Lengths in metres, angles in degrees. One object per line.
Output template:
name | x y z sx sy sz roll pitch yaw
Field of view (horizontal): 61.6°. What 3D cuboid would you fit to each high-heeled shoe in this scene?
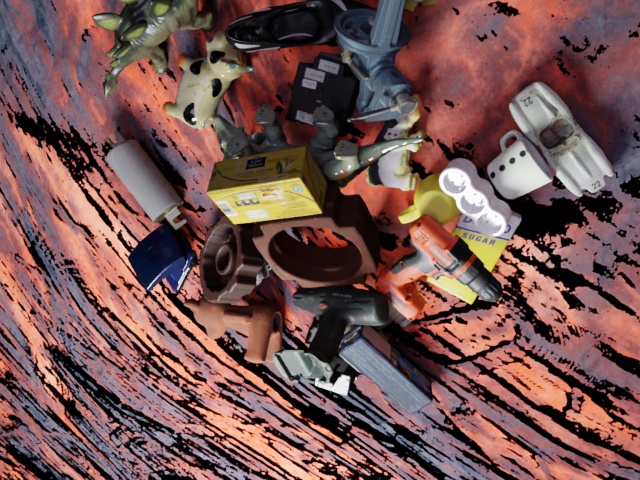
high-heeled shoe | -0.035 -0.367 0.907 0.249 0.145 0.086 -6 103 23

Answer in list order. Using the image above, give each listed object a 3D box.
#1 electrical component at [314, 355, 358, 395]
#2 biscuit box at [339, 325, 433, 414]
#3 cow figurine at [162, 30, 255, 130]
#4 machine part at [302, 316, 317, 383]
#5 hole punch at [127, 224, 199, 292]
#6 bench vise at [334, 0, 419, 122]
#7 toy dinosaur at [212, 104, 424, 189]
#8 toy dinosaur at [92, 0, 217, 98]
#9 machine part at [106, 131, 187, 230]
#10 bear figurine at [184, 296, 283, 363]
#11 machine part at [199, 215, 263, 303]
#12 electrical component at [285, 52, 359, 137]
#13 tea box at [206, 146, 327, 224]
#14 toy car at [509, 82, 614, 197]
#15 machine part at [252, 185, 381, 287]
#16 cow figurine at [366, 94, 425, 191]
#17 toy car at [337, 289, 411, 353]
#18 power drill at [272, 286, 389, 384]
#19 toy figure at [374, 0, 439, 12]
electrical component | 0.030 0.272 1.063 0.075 0.119 0.047 12 108 14
biscuit box | 0.128 0.245 1.024 0.202 0.059 0.063 44 114 -14
cow figurine | -0.208 -0.302 1.020 0.127 0.085 0.194 33 110 16
machine part | -0.017 0.224 1.092 0.039 0.084 0.138 7 109 -4
hole punch | -0.333 0.039 1.131 0.142 0.092 0.115 49 117 34
bench vise | 0.093 -0.306 0.809 0.129 0.224 0.240 -3 140 -13
toy dinosaur | -0.028 -0.139 0.958 0.405 0.192 0.131 11 70 12
toy dinosaur | -0.270 -0.418 0.952 0.471 0.198 0.105 -40 91 26
machine part | -0.367 -0.123 1.127 0.079 0.079 0.243 -37 90 24
bear figurine | -0.180 0.179 1.106 0.196 0.120 0.132 1 79 17
machine part | -0.178 0.039 1.066 0.179 0.056 0.179 -18 67 47
electrical component | 0.011 -0.264 0.966 0.115 0.058 0.134 22 110 11
tea box | -0.085 -0.086 0.873 0.170 0.068 0.098 -6 146 20
toy car | 0.385 -0.160 0.858 0.073 0.056 0.201 -38 89 24
machine part | -0.002 -0.003 0.972 0.201 0.087 0.201 -6 142 23
cow figurine | 0.131 -0.172 0.943 0.098 0.068 0.167 11 106 23
toy car | 0.092 0.161 1.050 0.202 0.053 0.089 -38 92 23
power drill | 0.000 0.162 0.981 0.232 0.207 0.085 -5 117 36
toy figure | 0.116 -0.429 0.874 0.180 0.089 0.082 17 134 25
